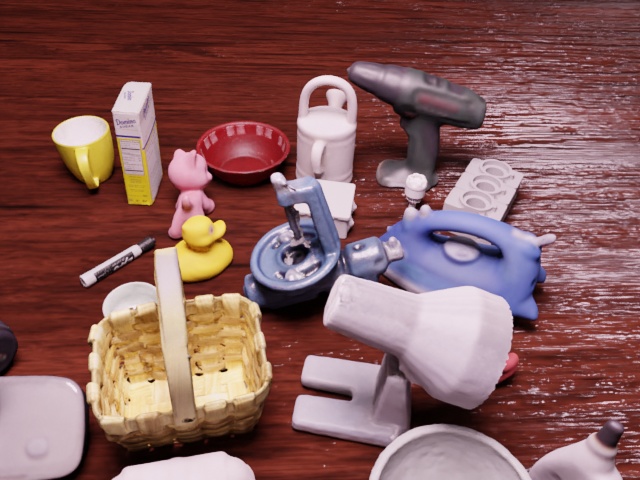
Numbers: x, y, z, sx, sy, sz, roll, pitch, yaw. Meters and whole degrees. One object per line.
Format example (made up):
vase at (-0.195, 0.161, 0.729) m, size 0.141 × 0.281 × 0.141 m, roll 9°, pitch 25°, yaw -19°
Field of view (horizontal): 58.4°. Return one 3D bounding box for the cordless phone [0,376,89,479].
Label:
cordless phone at (-0.316, 0.160, 0.564) m, size 0.147 × 0.185 × 0.094 m, roll -3°, pitch 43°, yaw -7°

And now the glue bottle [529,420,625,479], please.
glue bottle at (0.252, 0.223, 0.547) m, size 0.037 × 0.173 × 0.078 m, roll -19°, pitch 47°, yaw -23°

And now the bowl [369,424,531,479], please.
bowl at (0.127, 0.272, 0.558) m, size 0.167 × 0.075 × 0.167 m, roll 2°, pitch 43°, yaw -2°

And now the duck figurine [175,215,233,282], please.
duck figurine at (-0.177, 0.006, 0.816) m, size 0.105 × 0.086 × 0.077 m, roll -21°, pitch 48°, yaw -24°

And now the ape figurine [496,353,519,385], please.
ape figurine at (0.204, 0.131, 0.703) m, size 0.076 × 0.092 × 0.077 m, roll -21°, pitch 48°, yaw -24°

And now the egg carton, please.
egg carton at (-0.134, 0.265, 0.549) m, size 0.150 × 0.069 × 0.107 m, roll -6°, pitch 43°, yaw -11°

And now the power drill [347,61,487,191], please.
power drill at (0.152, -0.189, 0.961) m, size 0.229 × 0.208 × 0.075 m, roll 7°, pitch 43°, yaw 3°

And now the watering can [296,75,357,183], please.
watering can at (0.010, -0.190, 0.962) m, size 0.101 × 0.194 × 0.172 m, roll -5°, pitch 43°, yaw -9°

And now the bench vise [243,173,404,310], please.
bench vise at (0.002, -0.005, 0.742) m, size 0.208 × 0.220 × 0.121 m, roll -17°, pitch 46°, yaw -21°

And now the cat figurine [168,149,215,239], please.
cat figurine at (-0.202, -0.081, 0.885) m, size 0.067 × 0.118 × 0.127 m, roll -1°, pitch 43°, yaw -5°

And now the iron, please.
iron at (0.189, 0.012, 0.795) m, size 0.257 × 0.141 × 0.119 m, roll 18°, pitch 44°, yaw 15°

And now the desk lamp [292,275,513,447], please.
desk lamp at (0.077, 0.128, 0.608) m, size 0.203 × 0.214 × 0.118 m, roll 8°, pitch 43°, yaw 4°

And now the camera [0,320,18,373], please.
camera at (-0.440, 0.110, 0.672) m, size 0.136 × 0.101 × 0.143 m, roll 26°, pitch 47°, yaw 23°
